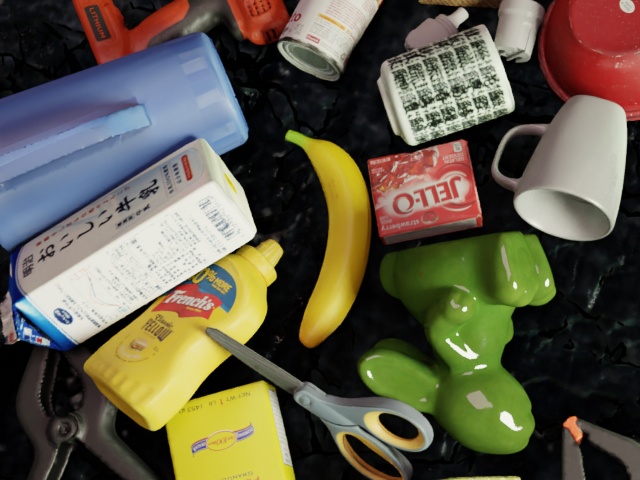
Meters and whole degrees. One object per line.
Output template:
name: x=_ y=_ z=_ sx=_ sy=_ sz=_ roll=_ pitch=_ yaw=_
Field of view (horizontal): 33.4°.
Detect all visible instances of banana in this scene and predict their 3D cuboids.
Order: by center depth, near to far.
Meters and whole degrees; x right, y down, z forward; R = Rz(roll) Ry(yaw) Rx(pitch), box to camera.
banana: x=0.011 y=-0.005 z=0.925 sx=0.070 sy=0.037 sz=0.198 roll=-9 pitch=71 yaw=14

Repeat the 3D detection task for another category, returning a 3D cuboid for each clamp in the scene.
clamp: x=0.229 y=0.215 z=0.803 sx=0.120 sy=0.039 sz=0.172 roll=-38 pitch=63 yaw=-7
clamp: x=-0.220 y=0.174 z=0.918 sx=0.164 sy=0.036 sz=0.210 roll=-25 pitch=67 yaw=4

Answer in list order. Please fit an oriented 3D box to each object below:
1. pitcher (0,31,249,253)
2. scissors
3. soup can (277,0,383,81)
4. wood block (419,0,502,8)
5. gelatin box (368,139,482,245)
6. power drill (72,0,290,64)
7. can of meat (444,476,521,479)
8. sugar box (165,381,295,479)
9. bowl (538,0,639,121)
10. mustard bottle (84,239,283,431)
pitcher: x=-0.191 y=-0.091 z=0.937 sx=0.243 sy=0.145 sz=0.149 roll=-23 pitch=50 yaw=-2
scissors: x=0.007 y=0.119 z=0.835 sx=0.201 sy=0.016 sz=0.096 roll=45 pitch=130 yaw=-7
soup can: x=0.013 y=-0.205 z=0.972 sx=0.068 sy=0.068 sz=0.102 roll=24 pitch=79 yaw=19
wood block: x=0.145 y=-0.325 z=0.970 sx=0.091 sy=0.090 sz=0.206 roll=7 pitch=74 yaw=16
gelatin box: x=0.090 y=-0.041 z=0.922 sx=0.089 sy=0.030 sz=0.073 roll=-11 pitch=70 yaw=9
power drill: x=-0.140 y=-0.241 z=1.024 sx=0.187 sy=0.057 sz=0.184 roll=-25 pitch=69 yaw=4
can of meat: x=0.111 y=0.224 z=0.798 sx=0.101 sy=0.058 sz=0.084 roll=6 pitch=64 yaw=-29
sugar box: x=-0.065 y=0.212 z=0.866 sx=0.093 sy=0.048 sz=0.176 roll=-17 pitch=68 yaw=7
bowl: x=0.260 y=-0.185 z=0.903 sx=0.162 sy=0.055 sz=0.162 roll=-7 pitch=70 yaw=20
mustard bottle: x=-0.102 y=0.068 z=0.900 sx=0.191 sy=0.058 sz=0.096 roll=-44 pitch=39 yaw=-20
